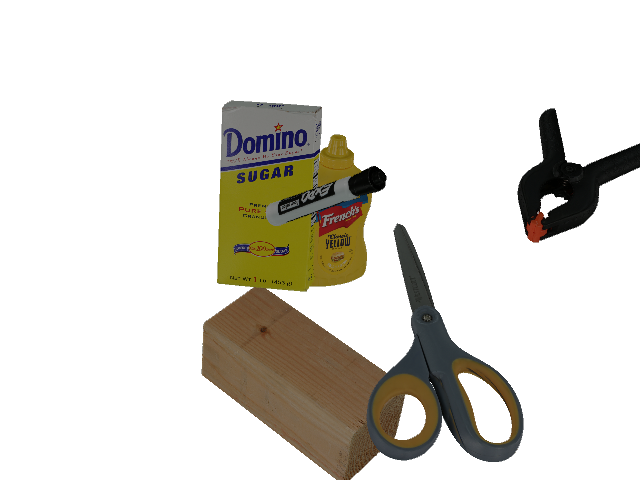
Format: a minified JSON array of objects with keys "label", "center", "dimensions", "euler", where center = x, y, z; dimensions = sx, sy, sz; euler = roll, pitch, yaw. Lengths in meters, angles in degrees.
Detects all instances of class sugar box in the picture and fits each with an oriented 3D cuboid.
[{"label":"sugar box","center":[-0.050,-0.043,1.030],"dimensions":[0.093,0.176,0.048],"euler":[4,16,8]}]

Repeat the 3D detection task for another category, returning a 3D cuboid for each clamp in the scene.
[{"label":"clamp","center":[0.245,-0.069,1.087],"dimensions":[0.120,0.039,0.171],"euler":[29,55,31]}]

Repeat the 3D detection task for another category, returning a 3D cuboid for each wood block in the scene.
[{"label":"wood block","center":[-0.021,0.149,1.131],"dimensions":[0.206,0.090,0.090],"euler":[34,49,26]}]

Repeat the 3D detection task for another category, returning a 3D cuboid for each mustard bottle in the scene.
[{"label":"mustard bottle","center":[0.015,-0.039,1.309],"dimensions":[0.096,0.192,0.058],"euler":[-7,30,-20]}]

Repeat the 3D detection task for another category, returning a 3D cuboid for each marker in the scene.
[{"label":"marker","center":[0.004,-0.033,0.814],"dimensions":[0.020,0.020,0.121],"euler":[0,-12,-44]}]

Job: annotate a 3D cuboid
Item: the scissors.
[{"label":"scissors","center":[0.051,0.061,0.652],"dimensions":[0.096,0.016,0.202],"euler":[-17,42,-15]}]
